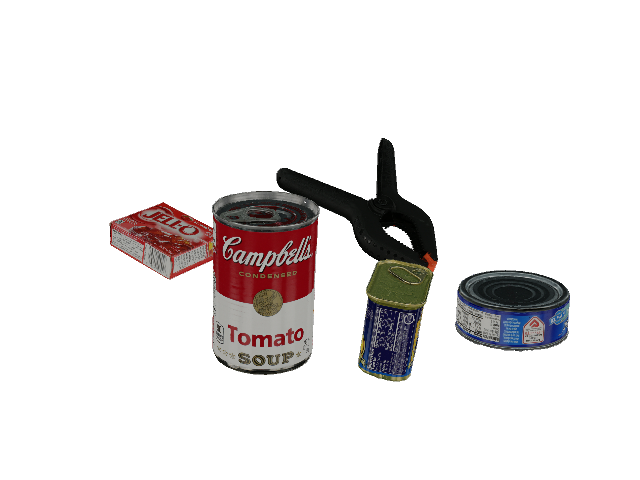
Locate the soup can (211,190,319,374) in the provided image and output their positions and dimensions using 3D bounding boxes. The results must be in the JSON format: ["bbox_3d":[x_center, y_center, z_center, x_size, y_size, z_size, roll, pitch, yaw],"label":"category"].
[{"bbox_3d":[-0.037,0.026,0.689,0.068,0.102,0.068,2,21,-1],"label":"soup can"}]

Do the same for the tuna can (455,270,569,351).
[{"bbox_3d":[0.147,0.052,0.814,0.086,0.034,0.086,0,18,0],"label":"tuna can"}]

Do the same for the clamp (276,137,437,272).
[{"bbox_3d":[0.056,-0.032,1.222,0.164,0.210,0.036,-14,-38,-25],"label":"clamp"}]

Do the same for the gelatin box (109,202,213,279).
[{"bbox_3d":[-0.153,-0.002,1.055,0.089,0.030,0.073,27,33,31],"label":"gelatin box"}]

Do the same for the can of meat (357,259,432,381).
[{"bbox_3d":[0.071,0.077,1.035,0.057,0.084,0.102,11,22,8],"label":"can of meat"}]
